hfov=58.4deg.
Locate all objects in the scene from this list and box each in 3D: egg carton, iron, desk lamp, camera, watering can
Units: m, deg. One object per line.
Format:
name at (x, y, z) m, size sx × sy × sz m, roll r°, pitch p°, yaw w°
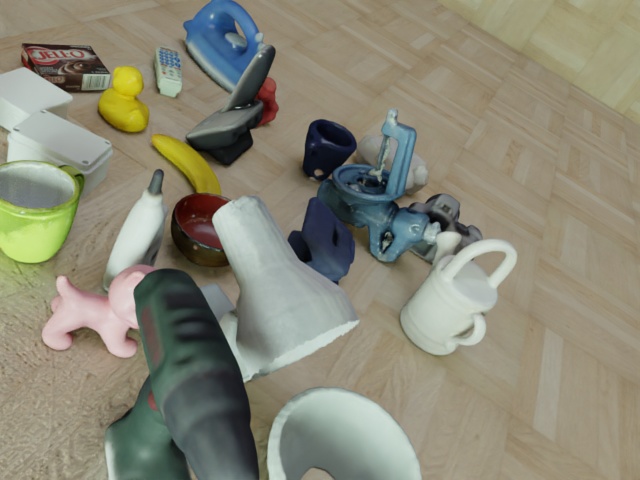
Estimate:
egg carton at (0.141, -0.150, 1.133) m, size 0.107 × 0.069 × 0.150 m, roll -16°, pitch 56°, yaw -44°
iron at (-0.164, -0.396, 1.153) m, size 0.119 × 0.141 × 0.257 m, roll -16°, pitch 56°, yaw -44°
desk lamp at (-0.077, 0.072, 0.603) m, size 0.118 × 0.213 × 0.203 m, roll -15°, pitch 55°, yaw -44°
camera at (0.224, -0.029, 1.021) m, size 0.143 × 0.100 × 0.137 m, roll 34°, pitch 37°, yaw 6°
watering can at (0.198, 0.062, 0.817) m, size 0.101 × 0.194 × 0.172 m, roll -6°, pitch 49°, yaw -38°

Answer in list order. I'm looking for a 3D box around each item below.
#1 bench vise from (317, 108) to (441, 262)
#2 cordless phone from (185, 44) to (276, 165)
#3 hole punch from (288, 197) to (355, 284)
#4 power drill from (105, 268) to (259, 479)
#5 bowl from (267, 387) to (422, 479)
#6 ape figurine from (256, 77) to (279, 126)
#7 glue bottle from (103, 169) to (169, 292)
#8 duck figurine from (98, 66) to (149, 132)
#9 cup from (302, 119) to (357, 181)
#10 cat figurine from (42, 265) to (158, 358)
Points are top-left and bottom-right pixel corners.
bench vise at (0.118, -0.089, 0.919) m, size 0.207 × 0.219 × 0.121 m, roll 27°, pitch 36°, yaw -4°
cordless phone at (-0.138, -0.231, 0.941) m, size 0.094 × 0.185 × 0.148 m, roll 28°, pitch 36°, yaw -3°
hole punch at (0.008, 0.003, 0.844) m, size 0.101 × 0.091 × 0.108 m, roll 23°, pitch 37°, yaw -9°
power drill at (-0.123, 0.148, 0.486) m, size 0.076 × 0.208 × 0.229 m, roll 2°, pitch 45°, yaw -32°
bowl at (0.015, 0.239, 0.585) m, size 0.168 × 0.074 × 0.167 m, roll 19°, pitch 38°, yaw -15°
ape figurine at (-0.110, -0.263, 1.076) m, size 0.078 × 0.092 × 0.076 m, roll 12°, pitch 40°, yaw -23°
glue bottle at (-0.201, -0.012, 0.651) m, size 0.037 × 0.173 × 0.078 m, roll 28°, pitch 36°, yaw -2°
duck figurine at (-0.305, -0.232, 0.911) m, size 0.078 × 0.086 × 0.104 m, roll -8°, pitch 50°, yaw -39°
cup at (0.001, -0.149, 1.015) m, size 0.091 × 0.095 × 0.118 m, roll 40°, pitch 38°, yaw 14°
cat figurine at (-0.214, 0.062, 0.602) m, size 0.128 × 0.117 × 0.067 m, roll 11°, pitch 40°, yaw -23°
